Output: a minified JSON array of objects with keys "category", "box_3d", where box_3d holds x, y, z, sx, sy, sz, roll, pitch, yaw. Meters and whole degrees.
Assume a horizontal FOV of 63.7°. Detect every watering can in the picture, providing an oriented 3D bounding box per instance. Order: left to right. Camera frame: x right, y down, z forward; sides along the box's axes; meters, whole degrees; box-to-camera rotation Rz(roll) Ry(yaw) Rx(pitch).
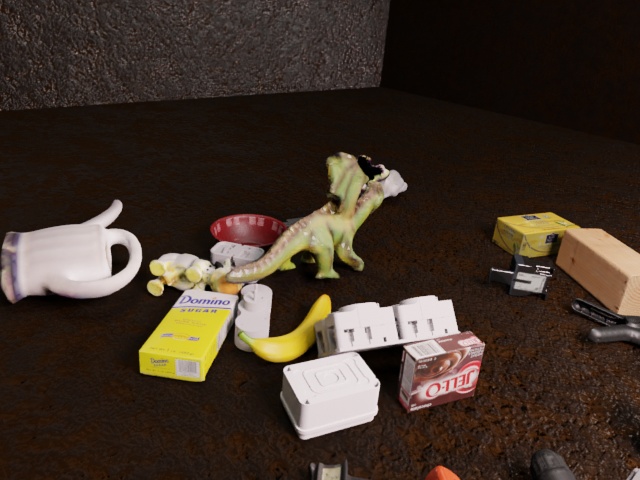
[{"category":"watering can","box_3d":[-0.446,0.013,0.932,0.225,0.102,0.353,-7,28,-22]}]

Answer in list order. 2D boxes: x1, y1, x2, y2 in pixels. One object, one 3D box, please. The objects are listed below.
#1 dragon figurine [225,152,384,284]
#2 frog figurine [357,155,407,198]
[{"category":"dragon figurine","box_3d":[0.003,-0.048,0.963,0.123,0.240,0.412,21,16,33]},{"category":"frog figurine","box_3d":[0.167,-0.154,1.445,0.138,0.124,0.157,13,-12,36]}]
